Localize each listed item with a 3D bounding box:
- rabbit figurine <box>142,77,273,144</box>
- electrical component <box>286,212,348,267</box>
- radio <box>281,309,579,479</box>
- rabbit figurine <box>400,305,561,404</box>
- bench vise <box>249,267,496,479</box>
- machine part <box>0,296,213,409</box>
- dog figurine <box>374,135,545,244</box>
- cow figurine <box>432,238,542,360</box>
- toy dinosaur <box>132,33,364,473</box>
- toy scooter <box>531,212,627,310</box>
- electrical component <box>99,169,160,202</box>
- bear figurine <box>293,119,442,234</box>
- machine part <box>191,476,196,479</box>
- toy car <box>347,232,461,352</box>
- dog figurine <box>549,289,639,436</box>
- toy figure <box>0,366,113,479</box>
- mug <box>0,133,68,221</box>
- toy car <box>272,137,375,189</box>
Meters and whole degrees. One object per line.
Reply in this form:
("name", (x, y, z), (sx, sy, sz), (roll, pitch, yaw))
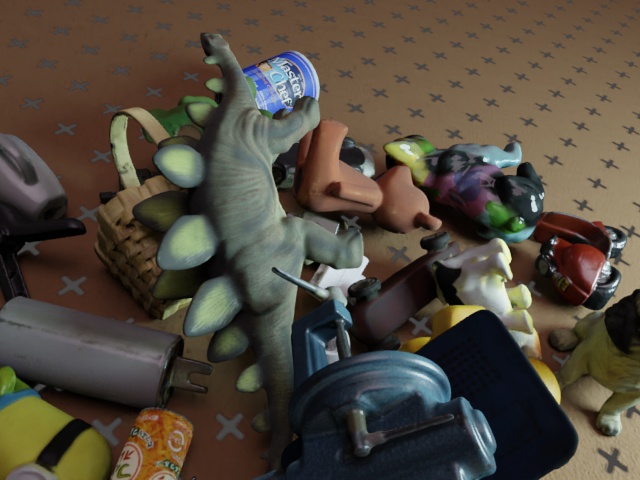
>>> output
("rabbit figurine", (-0.147, -0.164, 0.761), (0.121, 0.159, 0.170), (57, 18, -15))
("electrical component", (-0.003, -0.002, 0.713), (0.102, 0.045, 0.078), (12, 74, 2))
("radio", (0.092, 0.176, 0.458), (0.229, 0.073, 0.131), (-38, 59, 8))
("rabbit figurine", (0.190, 0.156, 0.561), (0.173, 0.121, 0.162), (14, 35, -28))
("bench vise", (0.006, 0.136, 0.410), (0.128, 0.223, 0.241), (40, 24, -33))
("machine part", (-0.226, 0.112, 0.525), (0.243, 0.079, 0.079), (13, 46, -1))
("dog figurine", (0.189, -0.082, 0.783), (0.219, 0.108, 0.192), (4, 45, -11))
("cow figurine", (0.198, 0.085, 0.633), (0.098, 0.167, 0.068), (-18, 22, 25))
("toy dinosaur", (-0.068, 0.008, 0.530), (0.198, 0.105, 0.471), (-13, 82, -27))
("toy scooter", (0.352, 0.014, 0.759), (0.135, 0.075, 0.184), (30, 45, 14))
("electrical component", (-0.251, -0.073, 0.731), (0.094, 0.021, 0.063), (-8, 49, -19))
("bear figurine", (0.067, -0.080, 0.721), (0.196, 0.131, 0.120), (8, 8, -12))
("machine part", (-0.068, 0.260, 0.450), (0.139, 0.039, 0.084), (28, 53, 11))
("toy car", (0.108, 0.060, 0.653), (0.202, 0.053, 0.089), (-31, 103, -36))
("dog figurine", (0.352, 0.101, 0.596), (0.121, 0.190, 0.172), (27, 45, 12))
("toy figure", (-0.263, 0.167, 0.462), (0.180, 0.082, 0.089), (31, 50, 19))
("mug", (-0.361, -0.074, 0.654), (0.107, 0.109, 0.081), (40, 47, 5))
("toy car", (-0.016, -0.114, 0.805), (0.202, 0.056, 0.073), (0, 53, -12))
